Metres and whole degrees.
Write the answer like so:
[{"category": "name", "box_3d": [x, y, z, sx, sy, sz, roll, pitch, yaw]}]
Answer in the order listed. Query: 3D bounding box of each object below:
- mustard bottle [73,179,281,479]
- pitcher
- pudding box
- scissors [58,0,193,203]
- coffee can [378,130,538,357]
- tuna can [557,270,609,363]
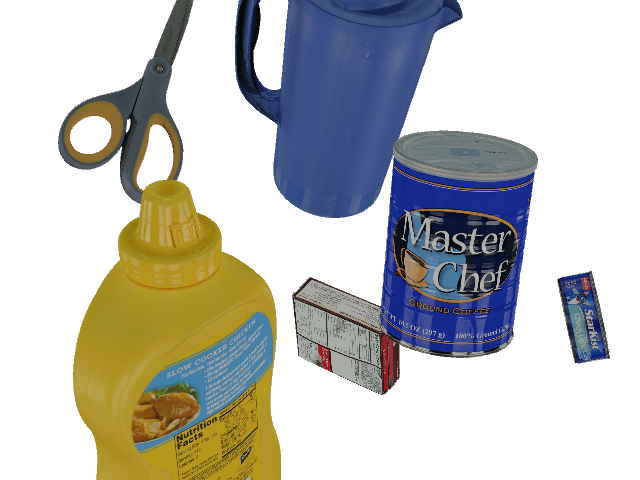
[{"category": "mustard bottle", "box_3d": [-0.060, 0.061, 0.462, 0.058, 0.192, 0.096, 29, 42, 35]}, {"category": "pitcher", "box_3d": [0.013, -0.140, 0.962, 0.144, 0.243, 0.149, -31, 60, -34]}, {"category": "pudding box", "box_3d": [0.027, 0.098, 1.098, 0.114, 0.090, 0.039, 20, 43, 28]}, {"category": "scissors", "box_3d": [-0.138, -0.119, 0.776, 0.096, 0.202, 0.016, 7, -27, -19]}, {"category": "coffee can", "box_3d": [0.099, 0.000, 0.782, 0.103, 0.140, 0.103, 3, 21, -1]}, {"category": "tuna can", "box_3d": [0.252, 0.074, 1.025, 0.034, 0.086, 0.086, -12, -3, 12]}]
